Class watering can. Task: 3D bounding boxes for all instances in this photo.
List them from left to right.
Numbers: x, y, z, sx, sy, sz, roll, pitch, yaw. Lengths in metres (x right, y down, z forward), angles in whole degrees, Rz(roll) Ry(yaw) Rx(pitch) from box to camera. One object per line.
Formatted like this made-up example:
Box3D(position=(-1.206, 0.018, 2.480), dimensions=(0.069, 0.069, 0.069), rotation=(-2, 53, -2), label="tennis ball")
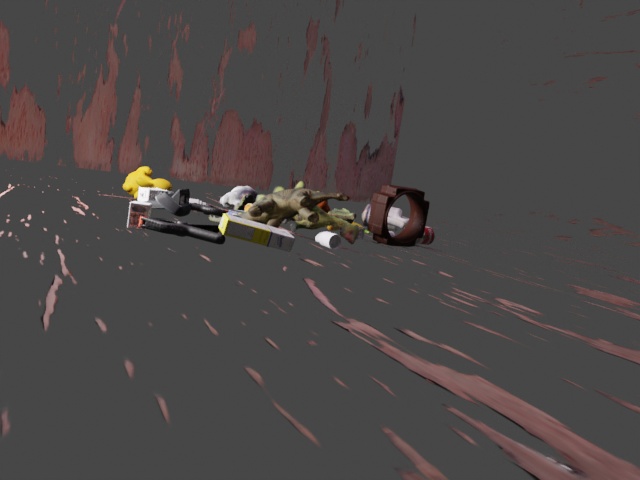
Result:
Box3D(position=(0.286, -0.092, 2.216), dimensions=(0.224, 0.103, 0.349), rotation=(9, 7, 13), label="watering can")

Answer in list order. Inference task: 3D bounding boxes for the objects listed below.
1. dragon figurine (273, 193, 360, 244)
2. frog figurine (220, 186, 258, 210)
Box3D(position=(0.005, -0.088, 1.757), dimensions=(0.242, 0.120, 0.417), rotation=(8, 20, -27), label="dragon figurine")
Box3D(position=(-0.331, -0.172, 2.087), dimensions=(0.139, 0.120, 0.161), rotation=(-20, 34, -34), label="frog figurine")
